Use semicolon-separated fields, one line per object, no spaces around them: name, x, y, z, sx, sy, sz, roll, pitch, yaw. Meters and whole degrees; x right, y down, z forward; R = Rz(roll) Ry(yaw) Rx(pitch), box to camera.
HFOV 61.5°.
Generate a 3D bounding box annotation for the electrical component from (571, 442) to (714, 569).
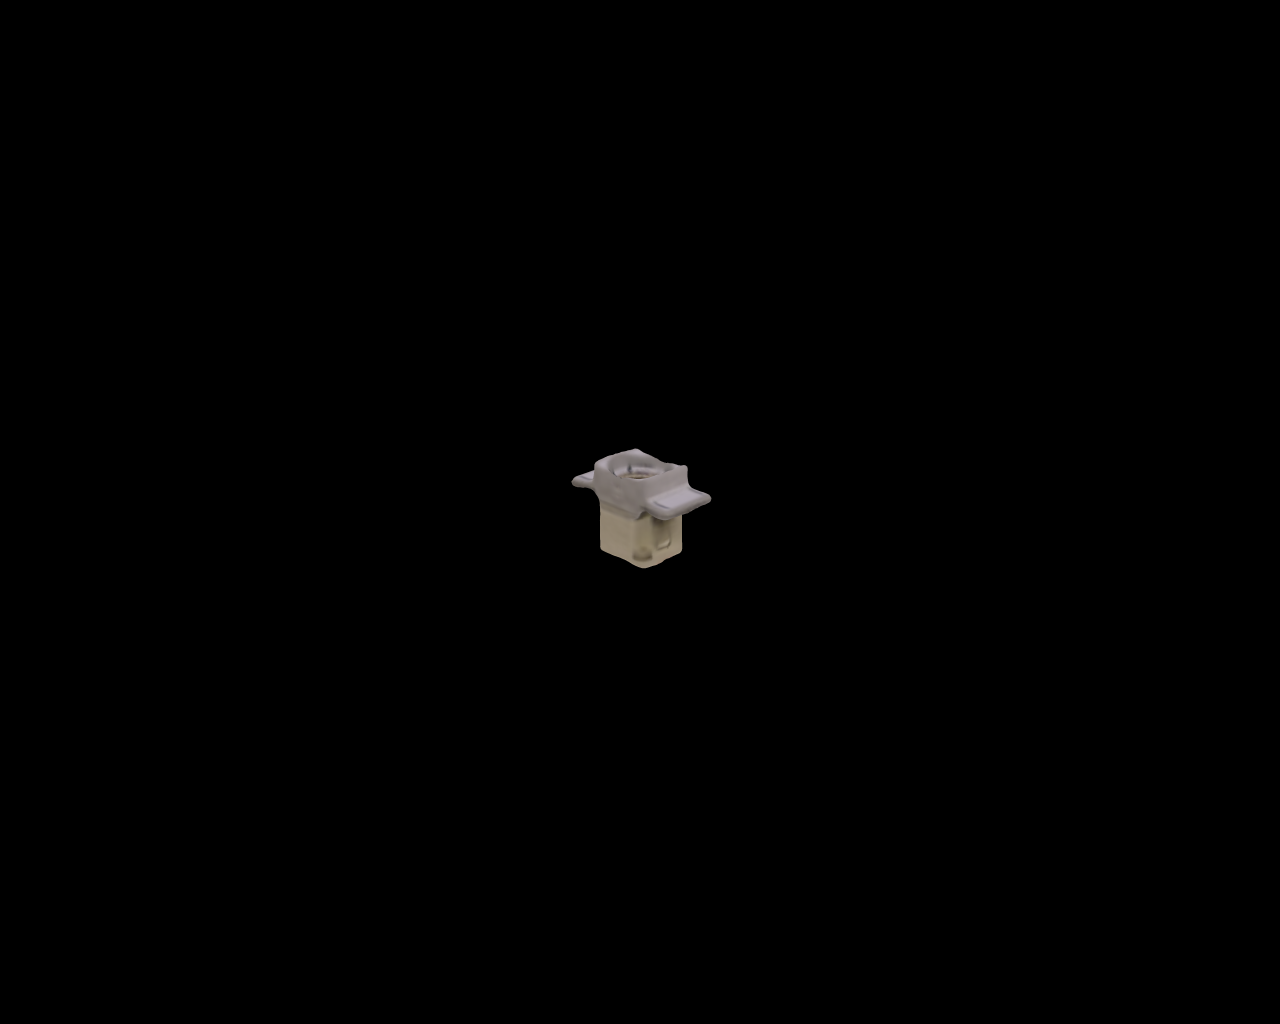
electrical component;0.001;-0.003;0.650;0.042;0.063;0.081;-22;32;-40
